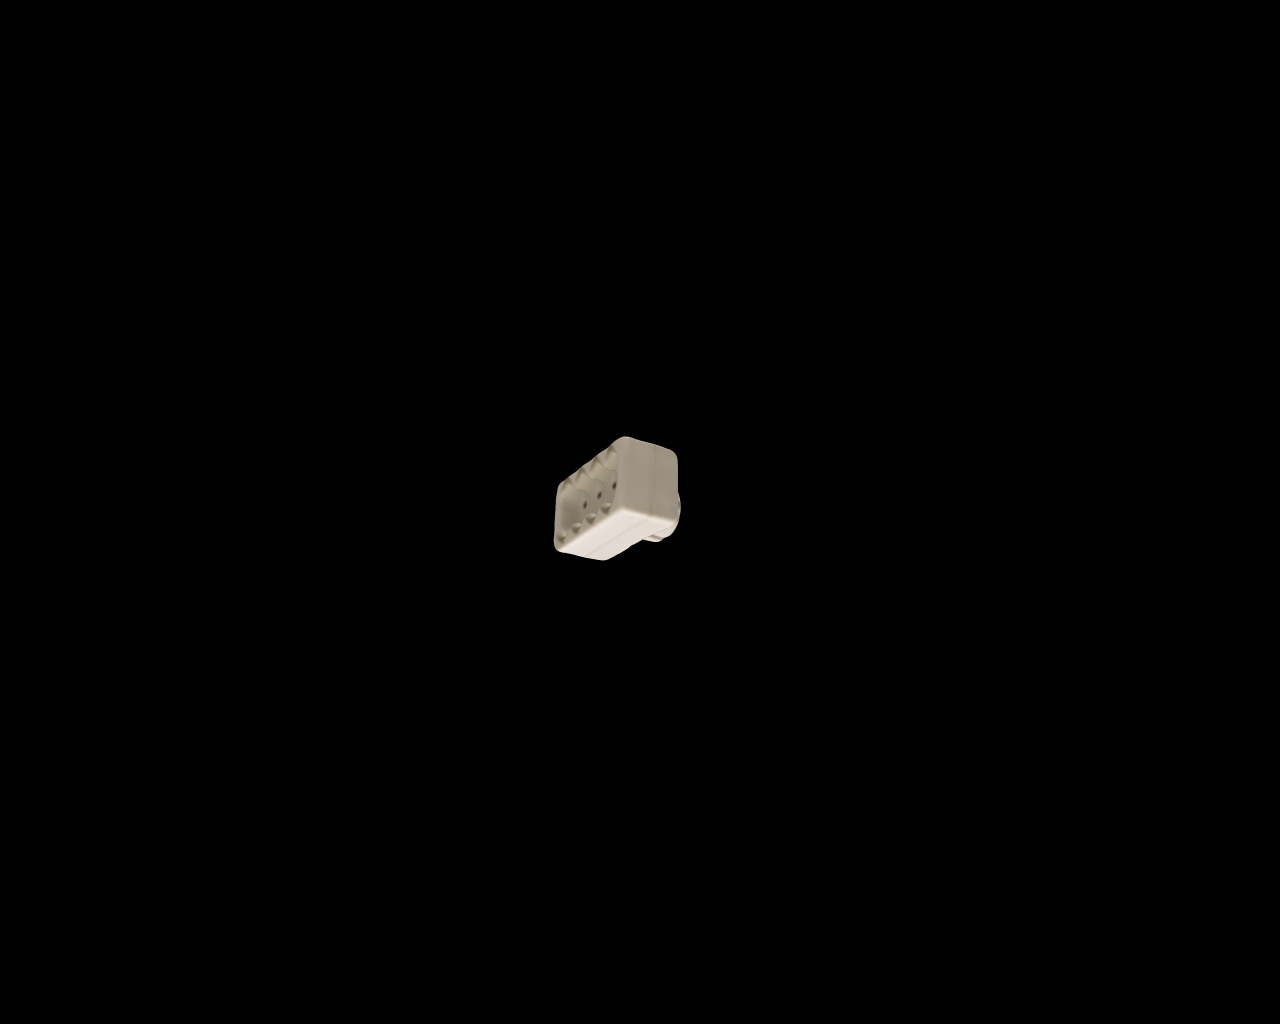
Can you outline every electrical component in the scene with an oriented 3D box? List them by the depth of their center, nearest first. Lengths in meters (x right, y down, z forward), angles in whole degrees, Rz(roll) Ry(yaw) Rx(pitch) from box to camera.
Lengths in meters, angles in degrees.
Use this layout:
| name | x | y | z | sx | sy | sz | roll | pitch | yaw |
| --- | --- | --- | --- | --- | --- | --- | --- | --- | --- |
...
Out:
| name | x | y | z | sx | sy | sz | roll | pitch | yaw |
| --- | --- | --- | --- | --- | --- | --- | --- | --- | --- |
| electrical component | 0.001 | -0.003 | 0.650 | 0.076 | 0.047 | 0.083 | 13 | -26 | -29 |
